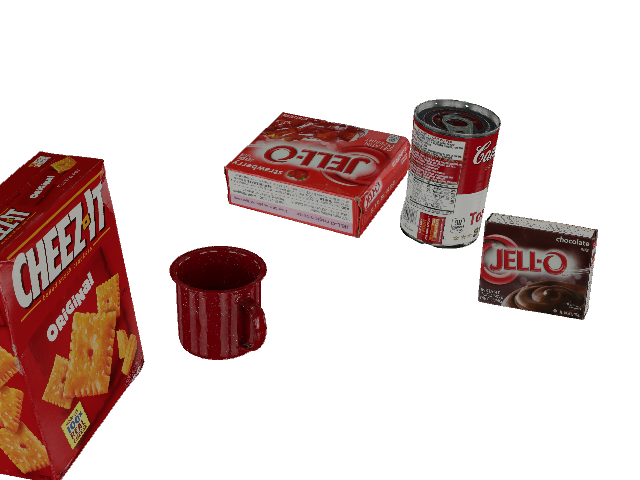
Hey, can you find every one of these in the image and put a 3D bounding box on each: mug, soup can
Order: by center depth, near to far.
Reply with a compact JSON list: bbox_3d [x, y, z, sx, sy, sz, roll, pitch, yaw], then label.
[{"bbox_3d":[0.102,-0.053,0.854,0.068,0.102,0.068,5,29,-3],"label":"soup can"},{"bbox_3d":[-0.090,0.066,1.029,0.093,0.081,0.117,-22,35,-37],"label":"mug"}]

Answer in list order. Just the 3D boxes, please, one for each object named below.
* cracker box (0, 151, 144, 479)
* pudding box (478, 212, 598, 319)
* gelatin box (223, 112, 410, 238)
[{"bbox_3d":[-0.219,0.060,0.862,0.072,0.214,0.164,6,33,18],"label":"cracker box"},{"bbox_3d":[0.222,0.025,1.093,0.114,0.090,0.039,9,23,18],"label":"pudding box"},{"bbox_3d":[-0.001,-0.042,0.635,0.089,0.030,0.073,14,39,23],"label":"gelatin box"}]
